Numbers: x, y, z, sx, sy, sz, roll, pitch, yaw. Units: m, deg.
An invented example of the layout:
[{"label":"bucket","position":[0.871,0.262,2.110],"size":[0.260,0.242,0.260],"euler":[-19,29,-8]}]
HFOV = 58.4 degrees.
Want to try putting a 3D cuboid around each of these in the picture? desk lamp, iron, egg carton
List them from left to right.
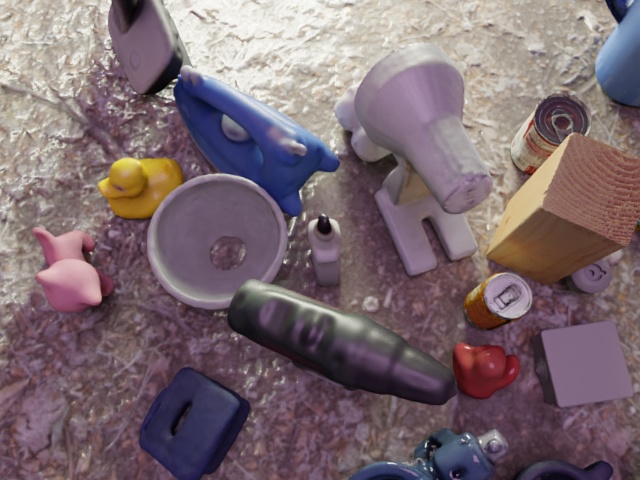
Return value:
[{"label":"iron","position":[-0.103,-0.148,0.712],"size":[0.258,0.141,0.119],"euler":[37,79,10]},{"label":"egg carton","position":[0.099,-0.170,0.750],"size":[0.150,0.069,0.107],"euler":[-26,77,-5]},{"label":"desk lamp","position":[0.124,-0.085,0.654],"size":[0.118,0.213,0.203],"euler":[-21,76,-4]}]

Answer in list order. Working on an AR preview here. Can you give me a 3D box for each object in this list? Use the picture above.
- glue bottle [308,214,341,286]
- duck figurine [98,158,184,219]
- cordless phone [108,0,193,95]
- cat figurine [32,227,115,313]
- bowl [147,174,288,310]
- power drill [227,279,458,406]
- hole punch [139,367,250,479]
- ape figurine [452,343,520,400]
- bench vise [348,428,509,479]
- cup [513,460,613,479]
[{"label":"glue bottle","position":[0.006,0.002,0.655],"size":[0.037,0.173,0.078],"euler":[-8,76,0]},{"label":"duck figurine","position":[-0.229,-0.076,0.724],"size":[0.104,0.086,0.077],"euler":[-27,77,-5]},{"label":"cordless phone","position":[-0.239,-0.288,0.727],"size":[0.094,0.185,0.147],"euler":[-27,77,-5]},{"label":"cat figurine","position":[-0.300,0.038,0.680],"size":[0.067,0.118,0.127],"euler":[-32,77,-7]},{"label":"bowl","position":[-0.121,0.007,0.707],"size":[0.167,0.075,0.167],"euler":[0,76,1]},{"label":"power drill","position":[0.020,0.114,0.608],"size":[0.229,0.208,0.076],"euler":[21,77,6]},{"label":"hole punch","position":[-0.147,0.208,0.648],"size":[0.101,0.091,0.109],"euler":[27,78,8]},{"label":"ape figurine","position":[0.191,0.145,0.657],"size":[0.077,0.092,0.076],"euler":[33,79,9]},{"label":"bench vise","position":[0.095,0.253,0.566],"size":[0.121,0.220,0.207],"euler":[36,79,10]},{"label":"cup","position":[0.254,0.274,0.622],"size":[0.118,0.095,0.091],"euler":[-34,77,-7]}]
